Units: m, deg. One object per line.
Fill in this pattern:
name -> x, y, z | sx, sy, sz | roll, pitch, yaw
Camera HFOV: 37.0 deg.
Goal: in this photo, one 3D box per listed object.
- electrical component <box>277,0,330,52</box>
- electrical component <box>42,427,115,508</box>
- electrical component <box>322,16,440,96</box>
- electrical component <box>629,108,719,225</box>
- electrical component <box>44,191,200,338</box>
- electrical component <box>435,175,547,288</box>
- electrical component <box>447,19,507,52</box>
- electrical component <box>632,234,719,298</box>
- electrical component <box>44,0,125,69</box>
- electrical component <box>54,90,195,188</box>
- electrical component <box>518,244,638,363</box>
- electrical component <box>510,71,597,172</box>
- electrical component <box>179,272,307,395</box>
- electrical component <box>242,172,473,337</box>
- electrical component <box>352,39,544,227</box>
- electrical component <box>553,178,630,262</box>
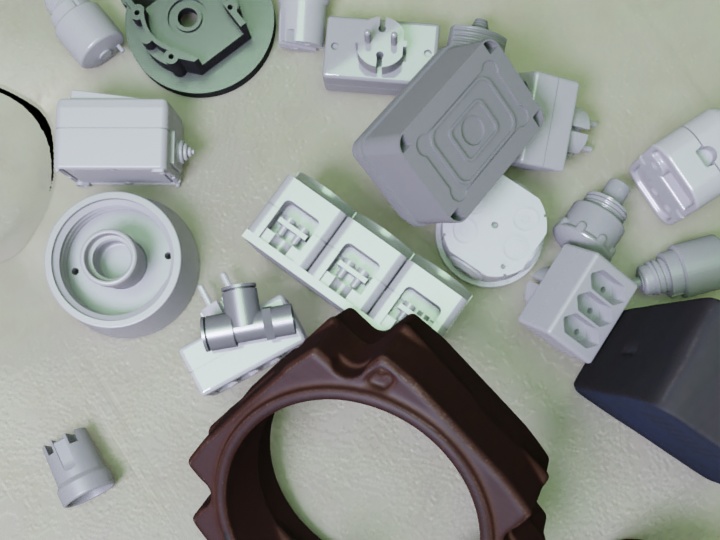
electrical component -> -0.043, -0.191, 0.810 | 0.040, 0.040, 0.046 | 4, 88, 2
electrical component -> -0.205, 0.142, 0.777 | 0.040, 0.040, 0.046 | -28, 77, -2
electrical component -> 0.016, -0.161, 0.786 | 0.083, 0.075, 0.047 | 5, 84, 2
electrical component -> 0.237, -0.074, 0.760 | 0.059, 0.095, 0.053 | -33, 84, -2
electrical component -> -0.176, -0.006, 0.782 | 0.108, 0.060, 0.108 | 0, 84, 2
electrical component -> 0.096, -0.029, 0.782 | 0.080, 0.051, 0.080 | 0, 84, 2
electrical component -> 0.082, -0.147, 0.799 | 0.043, 0.043, 0.081 | 12, 84, 3
electrical component -> 0.231, 0.001, 0.779 | 0.078, 0.040, 0.040 | -15, 83, 0
electrical component -> -0.214, -0.189, 0.814 | 0.040, 0.040, 0.078 | -39, 84, -3
electrical component -> -0.169, -0.096, 0.791 | 0.096, 0.061, 0.061 | 0, 84, 2
electrical component -> 0.144, 0.019, 0.767 | 0.047, 0.077, 0.065 | 35, 85, -28
electrical component -> 0.142, -0.105, 0.789 | 0.077, 0.047, 0.065 | 9, 92, -26
electrical component -> -0.091, 0.039, 0.781 | 0.083, 0.047, 0.075 | -28, 83, -2
electrical component -> 0.000, 0.000, 0.761 | 0.150, 0.089, 0.061 | 36, 86, 5
electrical component -> 0.059, -0.092, 0.724 | 0.113, 0.057, 0.078 | -50, 116, -22
electrical component -> 0.174, -0.038, 0.785 | 0.048, 0.048, 0.062 | 34, 79, 5
